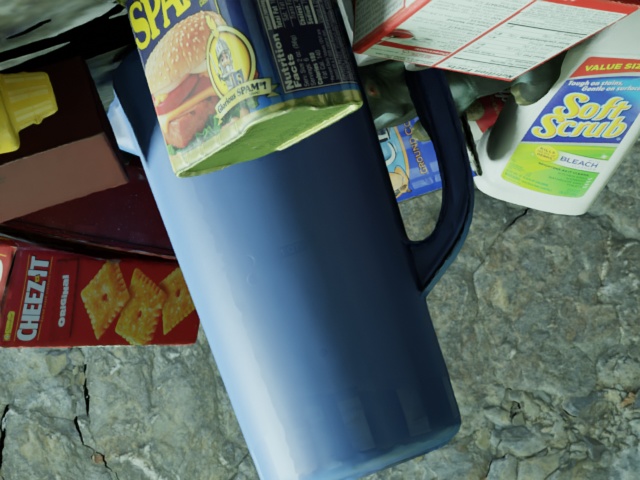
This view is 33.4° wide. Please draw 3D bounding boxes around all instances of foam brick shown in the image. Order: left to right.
[{"bbox_3d":[-0.144,-0.050,0.536,0.078,0.051,0.053,-18,155,-5],"label":"foam brick"}]

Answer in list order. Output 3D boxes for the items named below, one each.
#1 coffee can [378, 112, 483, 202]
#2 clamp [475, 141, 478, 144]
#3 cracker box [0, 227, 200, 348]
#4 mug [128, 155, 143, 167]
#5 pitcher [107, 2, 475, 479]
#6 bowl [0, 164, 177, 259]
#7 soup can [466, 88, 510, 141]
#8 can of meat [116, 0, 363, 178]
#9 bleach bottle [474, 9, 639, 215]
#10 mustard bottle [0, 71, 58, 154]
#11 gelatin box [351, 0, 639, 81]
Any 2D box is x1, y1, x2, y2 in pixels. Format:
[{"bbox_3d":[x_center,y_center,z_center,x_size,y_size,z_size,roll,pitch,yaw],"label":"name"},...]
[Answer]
[{"bbox_3d":[0.038,-0.074,0.792,0.140,0.103,0.102,-18,177,13],"label":"coffee can"},{"bbox_3d":[0.206,-0.132,0.971,0.210,0.036,0.164,-34,175,-4],"label":"clamp"},{"bbox_3d":[-0.205,0.027,0.755,0.164,0.072,0.213,10,179,27],"label":"cracker box"},{"bbox_3d":[-0.128,-0.035,0.851,0.117,0.093,0.081,20,167,-3],"label":"mug"},{"bbox_3d":[-0.004,0.001,0.562,0.144,0.243,0.149,-13,169,-34],"label":"pitcher"},{"bbox_3d":[-0.148,-0.026,0.729,0.162,0.055,0.162,11,-179,0],"label":"bowl"},{"bbox_3d":[0.128,-0.116,0.873,0.102,0.068,0.068,-18,177,20],"label":"soup can"},{"bbox_3d":[-0.034,-0.079,0.432,0.057,0.084,0.102,-15,177,-33],"label":"can of meat"},{"bbox_3d":[0.185,-0.114,0.734,0.102,0.068,0.251,15,148,1],"label":"bleach bottle"},{"bbox_3d":[-0.207,-0.038,0.450,0.191,0.058,0.096,-17,175,-9],"label":"mustard bottle"},{"bbox_3d":[0.061,-0.089,0.389,0.073,0.030,0.089,5,170,-20],"label":"gelatin box"}]
